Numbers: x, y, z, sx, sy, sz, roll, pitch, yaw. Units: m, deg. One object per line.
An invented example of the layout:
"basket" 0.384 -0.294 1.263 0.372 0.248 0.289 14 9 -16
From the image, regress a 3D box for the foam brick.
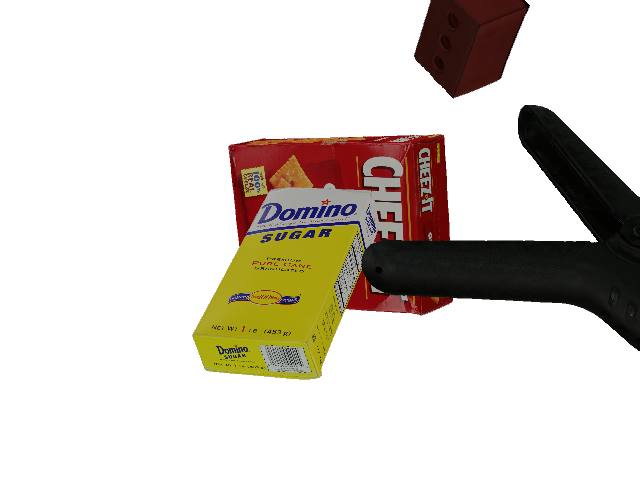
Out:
"foam brick" 0.112 -0.156 0.802 0.051 0.053 0.078 -26 -28 -26

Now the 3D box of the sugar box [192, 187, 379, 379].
"sugar box" -0.022 0.027 0.823 0.093 0.048 0.176 2 44 20

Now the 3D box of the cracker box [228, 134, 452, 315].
"cracker box" 0.017 -0.018 1.045 0.214 0.164 0.071 3 13 35

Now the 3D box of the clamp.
"clamp" 0.135 0.013 0.487 0.210 0.036 0.164 31 49 31
